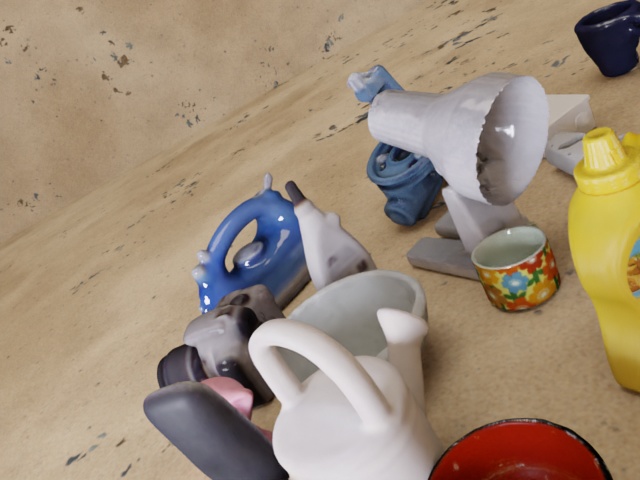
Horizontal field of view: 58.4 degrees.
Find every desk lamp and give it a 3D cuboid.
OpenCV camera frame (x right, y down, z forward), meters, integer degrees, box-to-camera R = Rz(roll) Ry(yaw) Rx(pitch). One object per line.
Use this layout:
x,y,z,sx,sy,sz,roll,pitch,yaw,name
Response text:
0.145,-0.066,0.598,0.118,0.214,0.202,-42,26,-24,desk lamp

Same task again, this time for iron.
-0.102,0.026,0.797,0.118,0.142,0.259,-6,34,43,iron

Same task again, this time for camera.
-0.120,0.125,0.672,0.136,0.101,0.143,-23,25,17,camera

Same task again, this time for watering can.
0.021,0.122,0.397,0.100,0.194,0.173,-16,28,30,watering can

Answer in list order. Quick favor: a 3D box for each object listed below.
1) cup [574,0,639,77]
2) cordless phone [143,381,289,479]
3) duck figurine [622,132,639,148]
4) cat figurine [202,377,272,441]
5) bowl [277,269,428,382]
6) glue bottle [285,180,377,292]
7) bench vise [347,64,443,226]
0.444,-0.292,0.845,0.092,0.095,0.117,-33,24,-6,cup
-0.089,0.177,0.428,0.147,0.185,0.094,-23,25,17,cordless phone
0.369,-0.120,0.602,0.104,0.086,0.078,-5,35,45,duck figurine
-0.103,0.167,0.547,0.127,0.118,0.067,0,38,50,cat figurine
0.036,0.107,0.557,0.167,0.075,0.167,-25,24,12,bowl
0.006,0.002,0.676,0.078,0.173,0.037,-40,25,-19,glue bottle
0.121,-0.158,0.800,0.121,0.220,0.208,-12,30,37,bench vise
